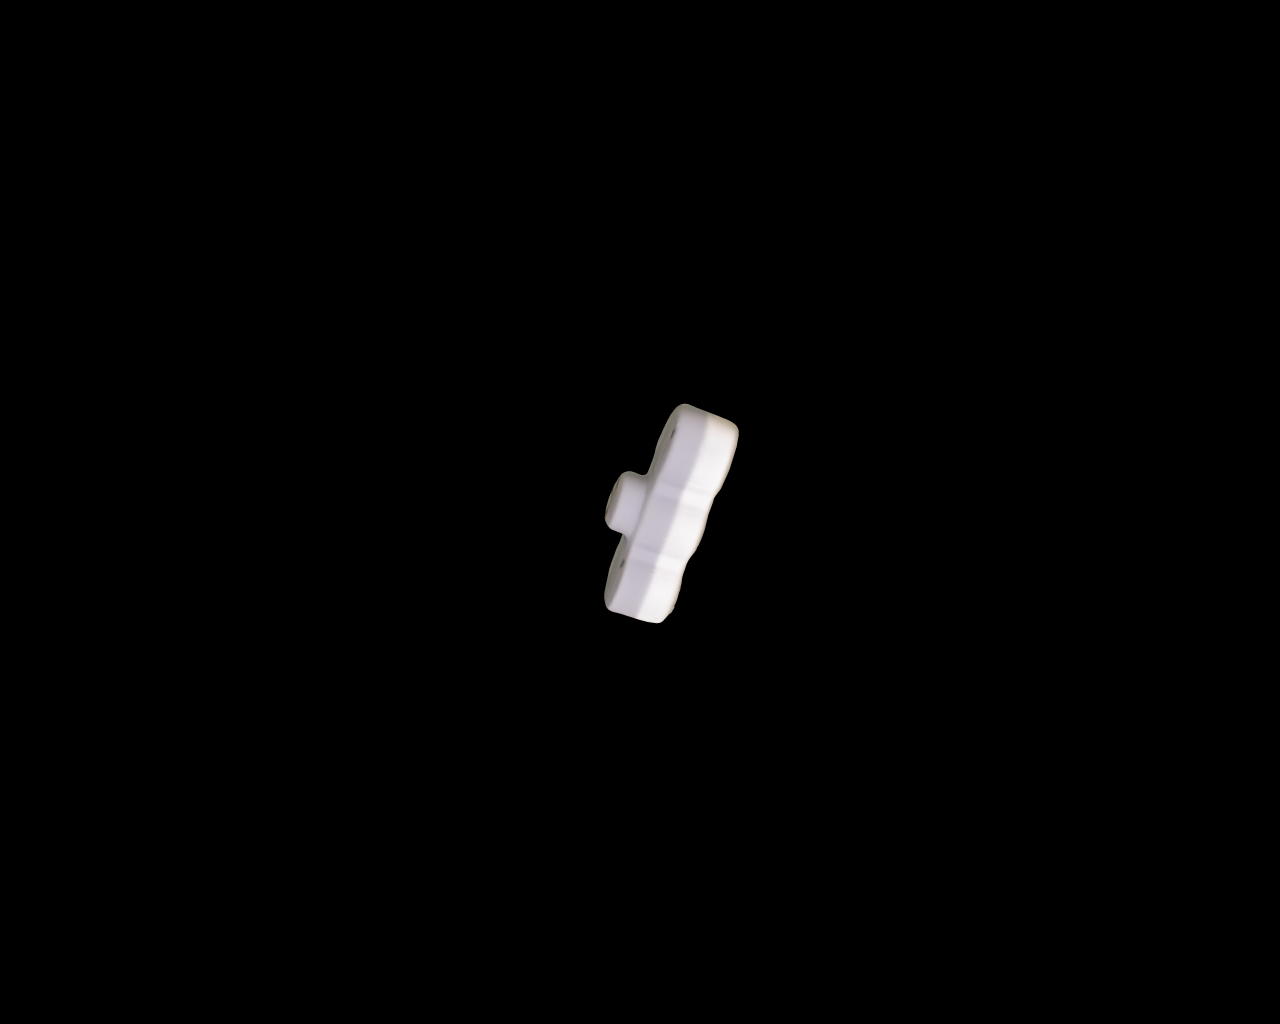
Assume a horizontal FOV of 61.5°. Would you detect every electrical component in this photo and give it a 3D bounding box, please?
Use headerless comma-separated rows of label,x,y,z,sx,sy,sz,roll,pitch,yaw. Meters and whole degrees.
electrical component,0.001,-0.003,0.650,0.074,0.138,0.052,19,20,-7
